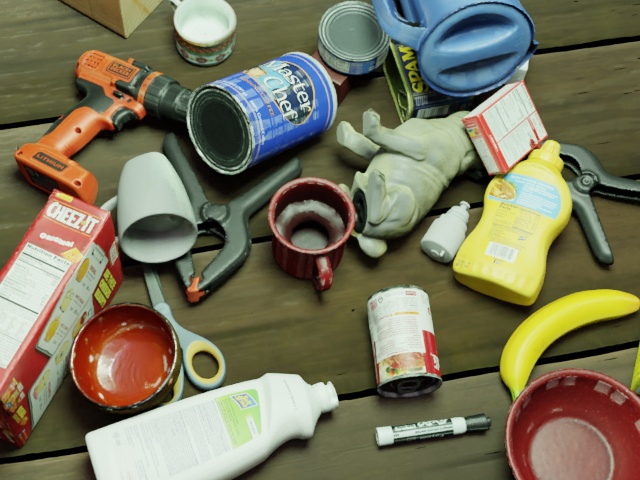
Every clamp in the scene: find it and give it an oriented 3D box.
[{"bbox_3d":[-0.126,-0.030,1.193,0.164,0.036,0.210,16,60,7],"label":"clamp"},{"bbox_3d":[0.317,-0.063,1.235,0.120,0.039,0.171,-33,70,-17],"label":"clamp"}]

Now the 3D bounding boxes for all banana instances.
[{"bbox_3d":[0.259,0.101,1.153,0.197,0.037,0.069,-37,90,-18],"label":"banana"}]

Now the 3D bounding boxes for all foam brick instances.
[{"bbox_3d":[0.021,-0.210,1.285,0.053,0.051,0.078,32,66,11],"label":"foam brick"}]

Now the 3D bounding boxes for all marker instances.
[{"bbox_3d":[0.118,0.196,1.104,0.121,0.020,0.020,-7,64,-7],"label":"marker"}]

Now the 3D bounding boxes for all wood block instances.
[{"bbox_3d":[-0.299,-0.350,1.315,0.206,0.091,0.090,31,66,11],"label":"wood block"}]

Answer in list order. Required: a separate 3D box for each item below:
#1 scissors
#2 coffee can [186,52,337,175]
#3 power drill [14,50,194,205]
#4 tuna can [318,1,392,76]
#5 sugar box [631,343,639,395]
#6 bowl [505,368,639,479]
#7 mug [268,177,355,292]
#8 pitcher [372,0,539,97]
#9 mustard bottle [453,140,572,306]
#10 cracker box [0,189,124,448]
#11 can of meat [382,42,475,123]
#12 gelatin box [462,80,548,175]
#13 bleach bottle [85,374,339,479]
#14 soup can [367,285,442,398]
[{"bbox_3d":[-0.150,0.084,1.144,0.096,0.016,0.202,-2,65,-2],"label":"scissors"},{"bbox_3d":[-0.064,-0.143,1.192,0.103,0.103,0.140,45,46,17],"label":"coffee can"},{"bbox_3d":[-0.238,-0.123,1.211,0.185,0.057,0.187,23,61,23],"label":"power drill"},{"bbox_3d":[0.040,-0.236,1.250,0.086,0.034,0.086,2,64,-4],"label":"tuna can"},{"bbox_3d":[0.401,0.094,1.159,0.093,0.048,0.176,18,60,6],"label":"sugar box"},{"bbox_3d":[0.261,0.215,1.082,0.162,0.055,0.162,1,63,-3],"label":"bowl"},{"bbox_3d":[-0.008,0.001,1.159,0.093,0.081,0.117,-14,65,-11],"label":"mug"},{"bbox_3d":[0.140,-0.294,1.234,0.145,0.149,0.243,-27,49,14],"label":"pitcher"},{"bbox_3d":[0.226,-0.028,1.186,0.096,0.058,0.191,19,71,22],"label":"mustard bottle"},{"bbox_3d":[-0.280,0.080,1.057,0.072,0.164,0.213,24,64,6],"label":"cracker box"},{"bbox_3d":[0.130,-0.195,1.281,0.084,0.057,0.102,-11,64,-10],"label":"can of meat"},{"bbox_3d":[0.208,-0.126,1.193,0.089,0.030,0.073,-39,108,-31],"label":"gelatin box"},{"bbox_3d":[-0.099,0.201,1.065,0.250,0.068,0.102,-17,66,-14],"label":"bleach bottle"},{"bbox_3d":[0.087,0.107,1.120,0.068,0.068,0.102,-4,63,-5],"label":"soup can"}]
